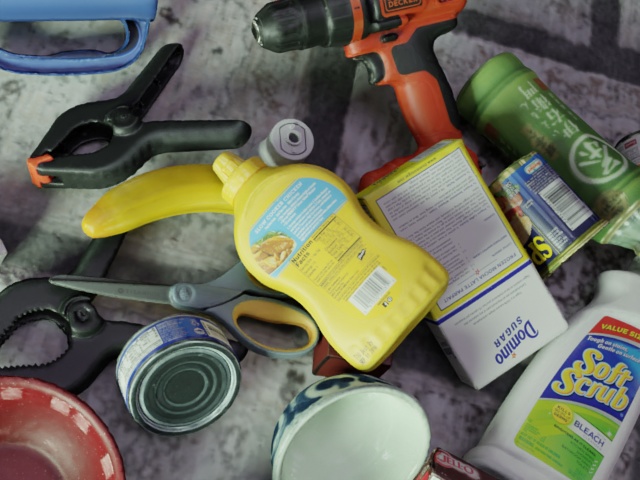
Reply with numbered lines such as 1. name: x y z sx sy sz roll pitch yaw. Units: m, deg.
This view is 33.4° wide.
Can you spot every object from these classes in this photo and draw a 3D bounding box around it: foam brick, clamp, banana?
1. foam brick: 0.026 0.064 0.824 0.053 0.051 0.078 10 66 -10
2. clamp: -0.165 0.065 0.782 0.209 0.036 0.164 -34 80 -28
3. banana: -0.087 -0.027 0.819 0.197 0.037 0.069 6 57 -29
4. clamp: -0.142 -0.082 0.838 0.171 0.039 0.120 -38 58 -22

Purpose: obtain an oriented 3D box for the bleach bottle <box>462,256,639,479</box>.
1. bleach bottle: 0.211 0.106 0.851 0.102 0.068 0.250 34 62 2

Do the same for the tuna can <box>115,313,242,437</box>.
1. tuna can: -0.099 0.097 0.758 0.086 0.086 0.034 -13 34 -19

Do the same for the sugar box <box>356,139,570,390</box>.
1. sugar box: 0.110 0.018 0.833 0.093 0.048 0.176 -32 100 -8

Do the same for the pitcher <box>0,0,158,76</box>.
1. pitcher: -0.249 -0.220 0.834 0.242 0.145 0.149 -7 58 -13

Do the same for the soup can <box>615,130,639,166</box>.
1. soup can: 0.299 -0.041 0.929 0.068 0.069 0.102 -1 68 -15

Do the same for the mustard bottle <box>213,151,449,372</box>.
1. mustard bottle: -0.005 0.001 0.781 0.192 0.058 0.096 41 87 12

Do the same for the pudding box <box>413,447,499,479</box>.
1. pudding box: 0.107 0.213 0.764 0.113 0.090 0.039 30 25 0

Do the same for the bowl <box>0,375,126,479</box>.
1. bowl: -0.212 0.175 0.714 0.162 0.055 0.162 5 67 -13

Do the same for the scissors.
1. scissors: -0.089 0.027 0.796 0.201 0.016 0.096 23 64 -11

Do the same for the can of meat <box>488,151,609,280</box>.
1. can of meat: 0.172 -0.014 0.867 0.057 0.102 0.084 -36 79 -23

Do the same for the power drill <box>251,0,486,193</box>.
1. power drill: 0.048 -0.120 0.860 0.184 0.057 0.187 -16 102 -16
